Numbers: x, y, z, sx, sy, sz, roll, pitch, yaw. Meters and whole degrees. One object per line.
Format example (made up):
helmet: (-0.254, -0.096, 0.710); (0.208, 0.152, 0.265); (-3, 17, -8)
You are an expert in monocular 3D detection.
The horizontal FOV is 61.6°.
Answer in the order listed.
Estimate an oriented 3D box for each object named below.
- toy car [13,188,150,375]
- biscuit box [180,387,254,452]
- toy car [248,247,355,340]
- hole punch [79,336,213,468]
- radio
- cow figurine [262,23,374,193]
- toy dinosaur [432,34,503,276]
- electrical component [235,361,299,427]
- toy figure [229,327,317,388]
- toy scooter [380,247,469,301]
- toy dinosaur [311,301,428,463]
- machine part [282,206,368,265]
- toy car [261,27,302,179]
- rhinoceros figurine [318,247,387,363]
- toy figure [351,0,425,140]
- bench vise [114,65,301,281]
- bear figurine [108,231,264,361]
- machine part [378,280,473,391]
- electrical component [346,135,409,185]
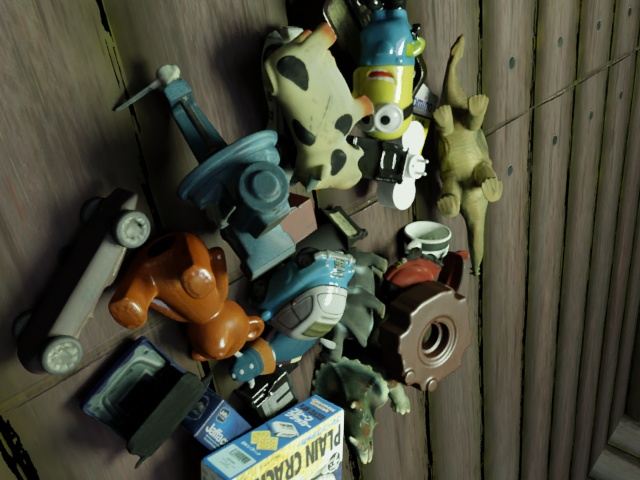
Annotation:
toy car: (-0.239, 0.041, 0.550); (0.053, 0.089, 0.202); (38, 74, -44)
biscuit box: (-0.126, 0.287, 0.771); (0.063, 0.059, 0.202); (-50, 133, -23)
toy car: (-0.016, 0.085, 0.743); (0.109, 0.161, 0.103); (17, 46, -46)
hole punch: (-0.208, 0.191, 0.648); (0.142, 0.092, 0.115); (-54, 165, -23)
radio: (0.066, -0.280, 0.778); (0.131, 0.073, 0.229); (-56, 136, -15)
cow figurine: (-0.004, -0.144, 0.658); (0.127, 0.086, 0.194); (-38, 118, -12)
toy dinosaur: (0.261, -0.118, 0.958); (0.198, 0.105, 0.470); (-62, 146, -64)
electrical component: (-0.067, 0.226, 0.824); (0.119, 0.048, 0.074); (-34, 126, -33)
toy figure: (-0.071, 0.164, 0.791); (0.154, 0.064, 0.057); (-24, 156, -35)
toy scooter: (0.197, 0.064, 0.941); (0.184, 0.075, 0.135); (25, 93, -28)
toy dinosaur: (0.123, 0.192, 0.971); (0.405, 0.131, 0.192); (-56, 136, -26)
machine part: (-0.002, -0.002, 0.806); (0.139, 0.084, 0.039); (-29, 154, -27)
toy car: (-0.037, -0.177, 0.718); (0.073, 0.056, 0.201); (-14, 112, -36)
rhinoceros figurine: (0.047, 0.103, 0.861); (0.073, 0.112, 0.190); (104, -1, -76)
toy figure: (0.092, -0.223, 0.714); (0.089, 0.082, 0.180); (-12, 110, -41)
bench vise: (-0.107, -0.078, 0.594); (0.129, 0.223, 0.240); (-33, 90, -8)
bear figurine: (-0.146, 0.091, 0.642); (0.120, 0.132, 0.195); (-21, 120, 2)
machine part: (0.176, 0.156, 0.877); (0.179, 0.056, 0.179); (-9, 106, -32)
electrical component: (0.063, -0.118, 0.785); (0.134, 0.115, 0.058); (-76, 179, -82)
